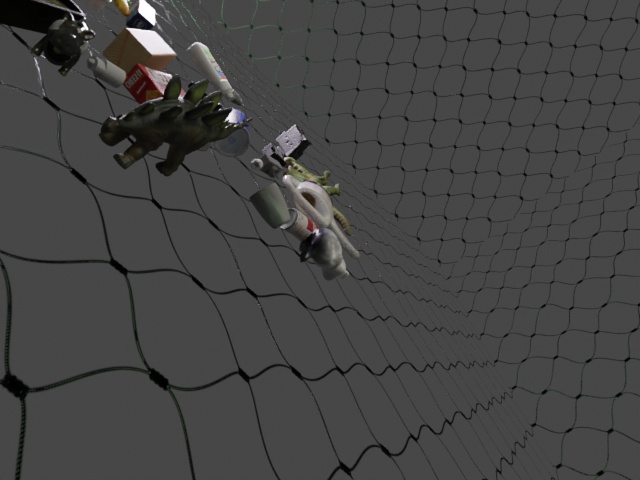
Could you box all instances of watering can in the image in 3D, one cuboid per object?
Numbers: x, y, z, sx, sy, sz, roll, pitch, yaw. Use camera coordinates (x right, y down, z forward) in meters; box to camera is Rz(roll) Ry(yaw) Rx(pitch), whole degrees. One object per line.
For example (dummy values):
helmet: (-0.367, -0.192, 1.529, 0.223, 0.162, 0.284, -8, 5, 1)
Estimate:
watering can: (0.005, -0.085, 1.689, 0.346, 0.103, 0.227, 47, 13, -7)

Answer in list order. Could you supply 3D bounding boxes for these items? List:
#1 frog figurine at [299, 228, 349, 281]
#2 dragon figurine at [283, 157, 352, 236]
frog figurine: (0.029, 0.046, 1.410, 0.158, 0.123, 0.138, 33, -1, -19)
dragon figurine: (-0.038, -0.179, 1.888, 0.241, 0.120, 0.419, 16, 31, -36)
